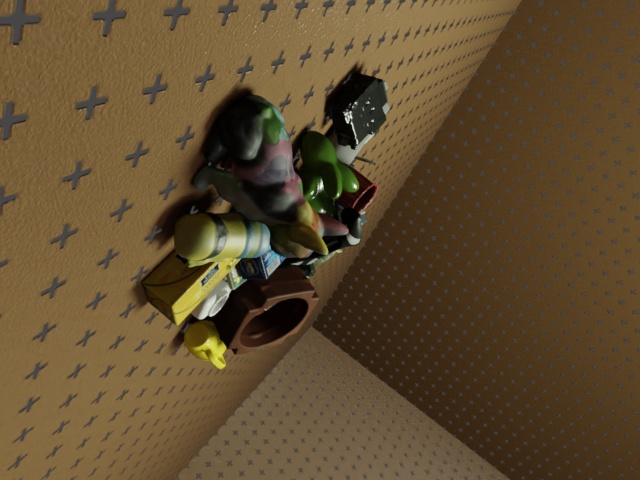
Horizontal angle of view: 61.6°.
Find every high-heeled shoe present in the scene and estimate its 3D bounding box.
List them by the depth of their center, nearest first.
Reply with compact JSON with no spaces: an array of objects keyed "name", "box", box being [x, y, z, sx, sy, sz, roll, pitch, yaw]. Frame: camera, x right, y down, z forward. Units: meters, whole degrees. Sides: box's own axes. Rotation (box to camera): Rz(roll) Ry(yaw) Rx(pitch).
[{"name":"high-heeled shoe","box":[-0.002,-0.003,1.141,0.145,0.086,0.248,-14,166,-15]}]

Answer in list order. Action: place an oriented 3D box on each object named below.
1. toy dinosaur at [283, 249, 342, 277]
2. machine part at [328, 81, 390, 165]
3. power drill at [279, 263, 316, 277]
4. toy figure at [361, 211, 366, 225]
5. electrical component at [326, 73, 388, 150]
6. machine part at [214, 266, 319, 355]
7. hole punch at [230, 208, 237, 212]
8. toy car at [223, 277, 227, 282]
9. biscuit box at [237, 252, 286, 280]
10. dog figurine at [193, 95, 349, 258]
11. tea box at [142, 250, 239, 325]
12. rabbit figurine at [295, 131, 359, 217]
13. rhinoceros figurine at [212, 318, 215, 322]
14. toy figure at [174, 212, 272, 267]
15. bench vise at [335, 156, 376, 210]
[{"name":"toy dinosaur","box":[-0.038,0.028,1.553,0.192,0.131,0.405,-38,-179,9]},{"name":"machine part","box":[0.078,-0.248,1.199,0.243,0.079,0.079,-55,171,0]},{"name":"power drill","box":[-0.115,0.089,1.288,0.207,0.086,0.232,-29,172,-9]},{"name":"toy figure","box":[0.050,-0.081,1.430,0.058,0.154,0.064,-55,172,-11]},{"name":"electrical component","box":[0.082,-0.267,1.091,0.134,0.058,0.114,-50,145,-18]},{"name":"machine part","box":[-0.119,0.154,1.193,0.201,0.087,0.201,-7,140,-42]},{"name":"hole punch","box":[-0.093,-0.067,0.992,0.115,0.092,0.142,-61,164,19]},{"name":"toy car","box":[-0.150,0.031,1.151,0.073,0.056,0.202,-59,169,26]},{"name":"biscuit box","box":[-0.091,0.004,1.078,0.203,0.063,0.059,-49,130,-52]},{"name":"dog figurine","box":[-0.053,-0.074,0.758,0.191,0.219,0.108,-59,172,35]},{"name":"tea box","box":[-0.208,0.049,0.899,0.169,0.068,0.098,-48,170,-25]},{"name":"rabbit figurine","box":[-0.011,-0.125,1.065,0.121,0.159,0.170,-29,141,-45]},{"name":"rhinoceros figurine","box":[-0.241,0.207,1.331,0.112,0.073,0.190,-47,178,34]},{"name":"toy figure","box":[-0.138,-0.009,0.825,0.180,0.082,0.089,0,160,-38]},{"name":"bench vise","box":[0.010,-0.102,1.287,0.240,0.129,0.223,-48,167,-54]}]
